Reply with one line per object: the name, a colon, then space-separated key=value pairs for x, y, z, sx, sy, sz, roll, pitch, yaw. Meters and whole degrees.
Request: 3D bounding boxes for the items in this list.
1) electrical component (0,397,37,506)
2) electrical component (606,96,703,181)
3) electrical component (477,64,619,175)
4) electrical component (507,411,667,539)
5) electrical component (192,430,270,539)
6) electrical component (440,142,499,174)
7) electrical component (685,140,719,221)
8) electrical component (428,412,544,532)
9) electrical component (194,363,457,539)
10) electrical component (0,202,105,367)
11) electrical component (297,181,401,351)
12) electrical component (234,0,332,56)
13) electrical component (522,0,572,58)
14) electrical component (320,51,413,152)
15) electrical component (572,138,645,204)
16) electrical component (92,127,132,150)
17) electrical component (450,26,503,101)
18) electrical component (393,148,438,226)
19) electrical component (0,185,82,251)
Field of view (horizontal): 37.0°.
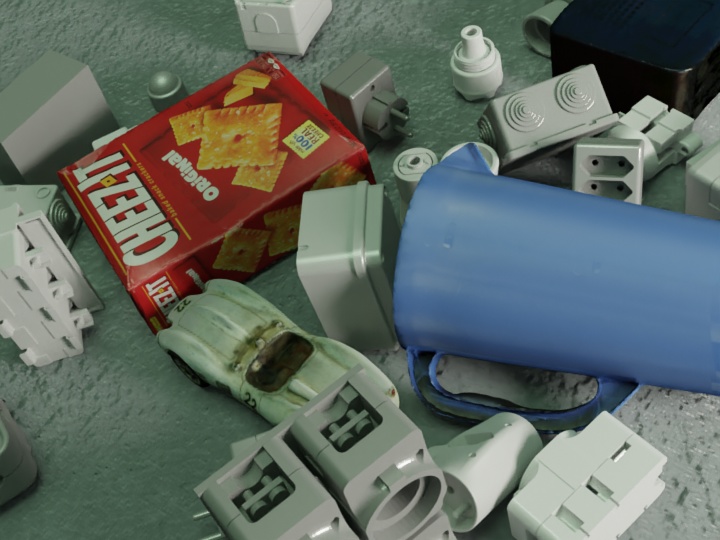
electrical component: x=-0.275 y=0.123 z=0.772 sx=0.054 sy=0.059 sz=0.095 roll=-33 pitch=52 yaw=-13
electrical component: x=0.221 y=-0.098 z=0.831 sx=0.055 sy=0.048 sz=0.066 roll=-37 pitch=54 yaw=-24
electrical component: x=0.141 y=-0.115 z=0.830 sx=0.100 sy=0.099 sz=0.048 roll=-20 pitch=87 yaw=-2
electrical component: x=0.137 y=0.137 z=0.662 sx=0.089 sy=0.050 sz=0.056 roll=-40 pitch=54 yaw=-17
electrical component: x=-0.072 y=0.158 z=0.700 sx=0.076 sy=0.047 sz=0.083 roll=-18 pitch=50 yaw=0
electrical component: x=0.087 y=-0.060 z=0.821 sx=0.044 sy=0.065 sz=0.044 roll=-7 pitch=51 yaw=9
electrical component: x=0.285 y=-0.068 z=0.780 sx=0.096 sy=0.061 sz=0.061 roll=-38 pitch=53 yaw=-16
electrical component: x=0.065 y=0.129 z=0.685 sx=0.079 sy=0.043 sz=0.077 roll=-16 pitch=9 yaw=45
electrical component: x=-0.005 y=0.151 z=0.598 sx=0.105 sy=0.186 sz=0.060 roll=-36 pitch=53 yaw=-15
electrical component: x=-0.252 y=0.016 z=0.811 sx=0.079 sy=0.121 sz=0.063 roll=-18 pitch=53 yaw=0
electrical component: x=0.000 y=0.000 z=0.765 sx=0.057 sy=0.113 sz=0.078 roll=-7 pitch=51 yaw=13
electrical component: x=-0.068 y=-0.251 z=1.021 sx=0.062 sy=0.061 sz=0.096 roll=9 pitch=47 yaw=20
electrical component: x=0.176 y=-0.219 z=0.939 sx=0.045 sy=0.045 sz=0.055 roll=31 pitch=65 yaw=32
electrical component: x=0.015 y=-0.133 z=0.898 sx=0.077 sy=0.065 sz=0.047 roll=33 pitch=66 yaw=33
electrical component: x=0.184 y=-0.056 z=0.795 sx=0.047 sy=0.083 sz=0.076 roll=4 pitch=15 yaw=17
electrical component: x=-0.199 y=-0.108 z=0.949 sx=0.078 sy=0.040 sz=0.040 roll=-27 pitch=51 yaw=-8
electrical component: x=0.098 y=-0.178 z=0.915 sx=0.043 sy=0.062 sz=0.043 roll=-7 pitch=51 yaw=9
electrical component: x=0.047 y=-0.062 z=0.833 sx=0.044 sy=0.065 sz=0.044 roll=-7 pitch=51 yaw=9
electrical component: x=-0.294 y=-0.026 z=0.903 sx=0.100 sy=0.048 sz=0.099 roll=0 pitch=53 yaw=14
